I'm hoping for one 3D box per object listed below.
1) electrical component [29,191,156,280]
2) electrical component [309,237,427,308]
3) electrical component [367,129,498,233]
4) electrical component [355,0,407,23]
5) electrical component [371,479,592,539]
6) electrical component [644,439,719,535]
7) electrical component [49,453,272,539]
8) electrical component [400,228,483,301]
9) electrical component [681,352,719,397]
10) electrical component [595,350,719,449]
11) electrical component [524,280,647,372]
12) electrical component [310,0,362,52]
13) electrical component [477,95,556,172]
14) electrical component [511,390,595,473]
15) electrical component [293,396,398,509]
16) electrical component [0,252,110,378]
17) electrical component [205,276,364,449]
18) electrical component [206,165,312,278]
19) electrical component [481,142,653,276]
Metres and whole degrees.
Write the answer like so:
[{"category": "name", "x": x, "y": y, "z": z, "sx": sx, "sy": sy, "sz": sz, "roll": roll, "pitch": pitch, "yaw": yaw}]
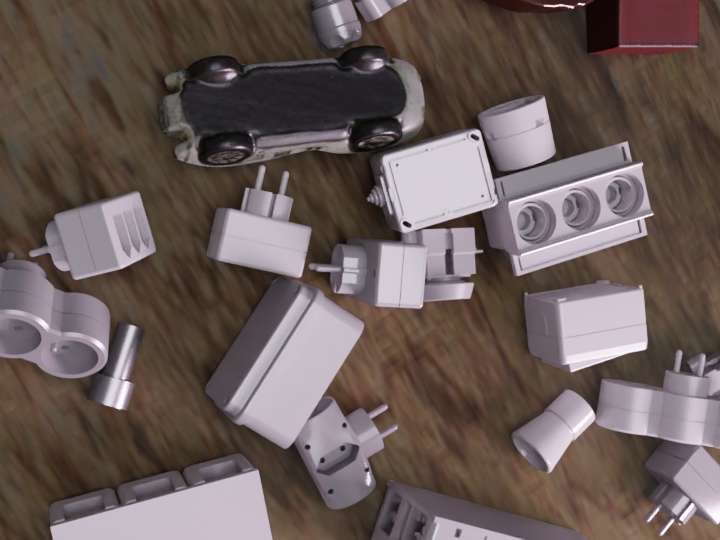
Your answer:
[{"category": "electrical component", "x": -0.197, "y": -0.021, "z": 0.764, "sx": 0.077, "sy": 0.065, "sz": 0.047, "roll": -13, "pitch": 99, "yaw": 13}, {"category": "electrical component", "x": 0.000, "y": 0.000, "z": 0.815, "sx": 0.076, "sy": 0.083, "sz": 0.047, "roll": 4, "pitch": 93, "yaw": -18}, {"category": "electrical component", "x": 0.049, "y": -0.069, "z": 0.842, "sx": 0.096, "sy": 0.061, "sz": 0.061, "roll": -17, "pitch": 99, "yaw": -8}, {"category": "electrical component", "x": 0.023, "y": -0.235, "z": 0.819, "sx": 0.078, "sy": 0.058, "sz": 0.057, "roll": -38, "pitch": 107, "yaw": -12}, {"category": "electrical component", "x": 0.113, "y": 0.231, "z": 0.857, "sx": 0.186, "sy": 0.105, "sz": 0.060, "roll": 19, "pitch": 88, "yaw": -18}, {"category": "electrical component", "x": 0.279, "y": 0.196, "z": 0.939, "sx": 0.065, "sy": 0.047, "sz": 0.076, "roll": 45, "pitch": 80, "yaw": -16}, {"category": "electrical component", "x": -0.145, "y": 0.201, "z": 0.795, "sx": 0.150, "sy": 0.062, "sz": 0.089, "roll": -13, "pitch": 98, "yaw": -17}, {"category": "electrical component", "x": 0.066, "y": -0.004, "z": 0.857, "sx": 0.066, "sy": 0.048, "sz": 0.055, "roll": -3, "pitch": 88, "yaw": -17}, {"category": "electrical component", "x": 0.323, "y": 0.095, "z": 0.947, "sx": 0.055, "sy": 0.048, "sz": 0.066, "roll": -28, "pitch": 102, "yaw": -6}, {"category": "electrical component", "x": 0.273, "y": 0.105, "z": 0.903, "sx": 0.138, "sy": 0.052, "sz": 0.073, "roll": 9, "pitch": 92, "yaw": 15}, {"category": "electrical component", "x": 0.193, "y": 0.045, "z": 0.892, "sx": 0.096, "sy": 0.062, "sz": 0.061, "roll": -8, "pitch": 97, "yaw": -17}, {"category": "electrical component", "x": -0.023, "y": -0.200, "z": 0.819, "sx": 0.035, "sy": 0.035, "sz": 0.061, "roll": -22, "pitch": 98, "yaw": -15}, {"category": "electrical component", "x": 0.127, "y": -0.109, "z": 0.864, "sx": 0.055, "sy": 0.055, "sz": 0.047, "roll": -22, "pitch": 104, "yaw": -15}, {"category": "electrical component", "x": 0.165, "y": 0.132, "z": 0.901, "sx": 0.065, "sy": 0.044, "sz": 0.044, "roll": -40, "pitch": 105, "yaw": -16}, {"category": "electrical component", "x": -0.008, "y": 0.134, "z": 0.844, "sx": 0.079, "sy": 0.043, "sz": 0.077, "roll": -29, "pitch": 102, "yaw": -14}, {"category": "electrical component", "x": -0.240, "y": 0.018, "z": 0.752, "sx": 0.138, "sy": 0.073, "sz": 0.052, "roll": 26, "pitch": 128, "yaw": -32}, {"category": "electrical component", "x": -0.058, "y": 0.066, "z": 0.805, "sx": 0.057, "sy": 0.078, "sz": 0.113, "roll": 35, "pitch": 83, "yaw": -20}, {"category": "electrical component", "x": -0.072, "y": -0.039, "z": 0.808, "sx": 0.066, "sy": 0.047, "sz": 0.076, "roll": 13, "pitch": 90, "yaw": -18}, {"category": "electrical component", "x": 0.166, "y": -0.051, "z": 0.876, "sx": 0.121, "sy": 0.063, "sz": 0.078, "roll": -17, "pitch": 99, "yaw": -16}]
